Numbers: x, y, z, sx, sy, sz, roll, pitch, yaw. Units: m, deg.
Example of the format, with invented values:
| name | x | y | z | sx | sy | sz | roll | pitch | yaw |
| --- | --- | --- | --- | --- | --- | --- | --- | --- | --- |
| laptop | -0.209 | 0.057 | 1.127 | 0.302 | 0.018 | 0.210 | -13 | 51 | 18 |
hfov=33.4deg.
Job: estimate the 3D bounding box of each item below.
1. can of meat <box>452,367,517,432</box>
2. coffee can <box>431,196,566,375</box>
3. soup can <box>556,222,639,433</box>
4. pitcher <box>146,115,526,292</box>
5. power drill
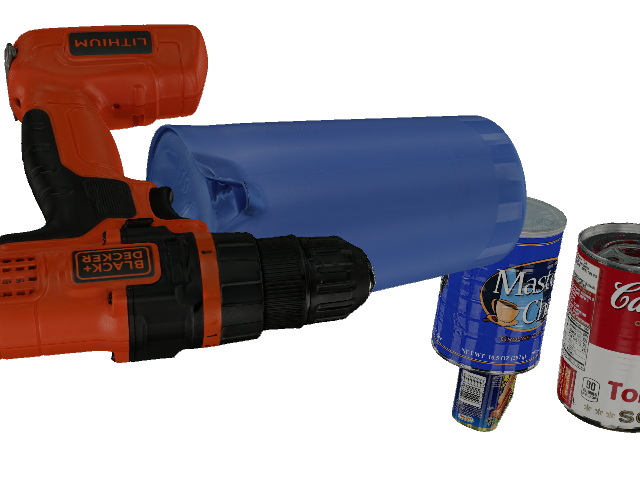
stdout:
| name | x | y | z | sx | sy | sz | roll | pitch | yaw |
| --- | --- | --- | --- | --- | --- | --- | --- | --- | --- |
| can of meat | 0.185 | 0.150 | 1.181 | 0.057 | 0.084 | 0.102 | 17 | 28 | 21 |
| coffee can | 0.161 | 0.037 | 0.976 | 0.103 | 0.140 | 0.103 | 5 | 21 | -2 |
| soup can | 0.174 | 0.049 | 0.609 | 0.068 | 0.102 | 0.068 | 2 | 22 | -1 |
| pitcher | 0.007 | -0.019 | 0.727 | 0.242 | 0.145 | 0.149 | -8 | 35 | -24 |
| power drill | -0.079 | -0.028 | 0.518 | 0.184 | 0.188 | 0.057 | -4 | -42 | -14 |
